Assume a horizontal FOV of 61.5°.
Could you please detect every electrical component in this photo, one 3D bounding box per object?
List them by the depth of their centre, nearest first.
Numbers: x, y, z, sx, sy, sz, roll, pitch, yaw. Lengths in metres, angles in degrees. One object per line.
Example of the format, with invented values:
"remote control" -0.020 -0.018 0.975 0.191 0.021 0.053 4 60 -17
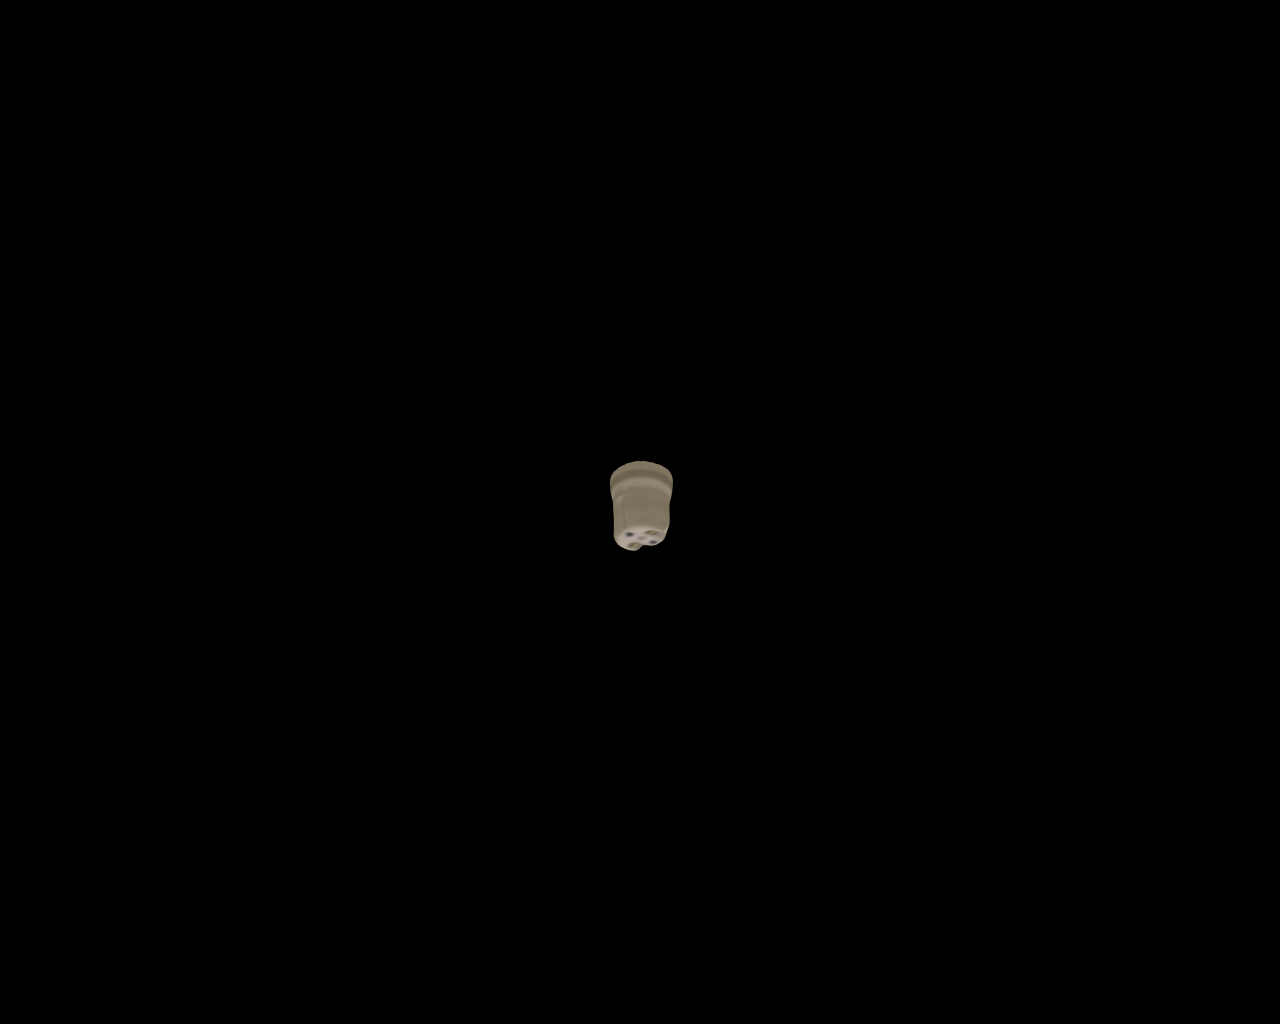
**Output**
"electrical component" 0.001 -0.003 0.650 0.040 0.046 0.040 0 -33 0
